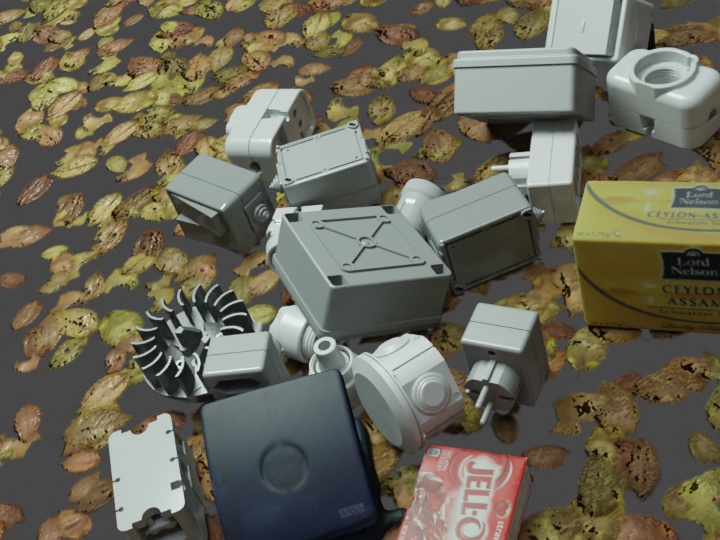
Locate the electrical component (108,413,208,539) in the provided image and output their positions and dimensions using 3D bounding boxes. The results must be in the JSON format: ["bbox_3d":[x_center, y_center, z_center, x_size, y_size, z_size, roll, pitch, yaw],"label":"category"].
[{"bbox_3d":[-0.146,0.161,0.783,0.050,0.055,0.089,-21,43,-1],"label":"electrical component"}]

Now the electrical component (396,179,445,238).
[{"bbox_3d":[0.049,-0.050,0.936,0.040,0.040,0.046,13,59,30],"label":"electrical component"}]

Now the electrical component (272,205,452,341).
[{"bbox_3d":[0.000,0.000,0.861,0.109,0.056,0.108,-6,37,-26],"label":"electrical component"}]

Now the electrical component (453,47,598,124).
[{"bbox_3d":[0.149,-0.162,0.958,0.109,0.056,0.109,2,4,22],"label":"electrical component"}]

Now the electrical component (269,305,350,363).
[{"bbox_3d":[-0.038,0.054,0.860,0.062,0.043,0.043,16,54,31],"label":"electrical component"}]

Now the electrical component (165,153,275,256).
[{"bbox_3d":[-0.124,-0.056,0.987,0.096,0.061,0.061,22,57,35],"label":"electrical component"}]

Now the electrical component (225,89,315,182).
[{"bbox_3d":[-0.091,-0.133,1.057,0.059,0.053,0.095,4,49,24],"label":"electrical component"}]

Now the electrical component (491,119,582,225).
[{"bbox_3d":[0.149,-0.083,0.926,0.076,0.047,0.083,-3,46,18],"label":"electrical component"}]

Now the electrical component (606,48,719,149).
[{"bbox_3d":[0.267,-0.154,0.944,0.095,0.059,0.054,28,61,38],"label":"electrical component"}]

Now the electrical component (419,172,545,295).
[{"bbox_3d":[0.104,-0.035,0.883,0.096,0.061,0.061,-22,43,-2],"label":"electrical component"}]

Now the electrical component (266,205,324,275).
[{"bbox_3d":[-0.055,-0.025,0.943,0.066,0.048,0.055,-3,38,17],"label":"electrical component"}]

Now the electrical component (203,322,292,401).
[{"bbox_3d":[-0.079,0.075,0.825,0.047,0.083,0.075,-7,45,14],"label":"electrical component"}]

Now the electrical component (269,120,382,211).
[{"bbox_3d":[-0.034,-0.083,0.981,0.096,0.061,0.061,-18,44,3],"label":"electrical component"}]

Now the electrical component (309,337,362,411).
[{"bbox_3d":[-0.019,0.077,0.816,0.043,0.062,0.043,-10,44,10],"label":"electrical component"}]

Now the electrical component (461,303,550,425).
[{"bbox_3d":[0.099,0.075,0.773,0.047,0.065,0.076,9,50,27],"label":"electrical component"}]

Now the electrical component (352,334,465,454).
[{"bbox_3d":[0.034,0.088,0.775,0.051,0.080,0.080,-30,44,-18],"label":"electrical component"}]

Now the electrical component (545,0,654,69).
[{"bbox_3d":[0.216,-0.224,1.008,0.096,0.061,0.061,14,9,41],"label":"electrical component"}]
